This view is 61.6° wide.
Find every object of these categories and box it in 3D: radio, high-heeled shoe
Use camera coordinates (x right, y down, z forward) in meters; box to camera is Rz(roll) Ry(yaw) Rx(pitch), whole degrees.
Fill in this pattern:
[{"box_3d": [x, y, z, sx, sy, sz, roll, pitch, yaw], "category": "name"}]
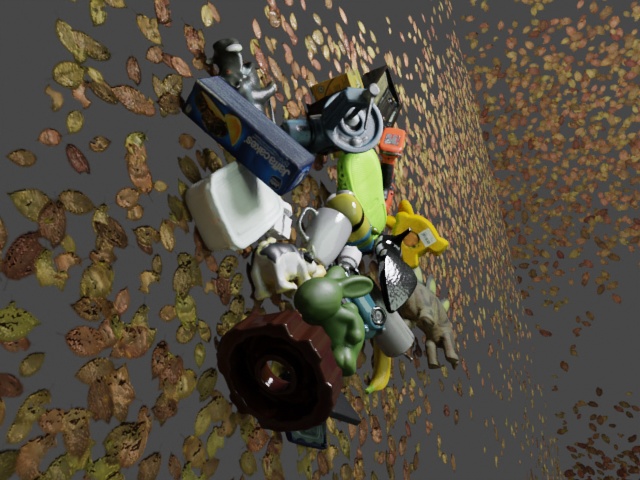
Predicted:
[{"box_3d": [0.147, -0.355, 1.406, 0.131, 0.073, 0.230, 62, 33, -25], "category": "radio"}, {"box_3d": [0.135, 0.073, 1.132, 0.086, 0.145, 0.249, 32, 47, -11], "category": "high-heeled shoe"}]

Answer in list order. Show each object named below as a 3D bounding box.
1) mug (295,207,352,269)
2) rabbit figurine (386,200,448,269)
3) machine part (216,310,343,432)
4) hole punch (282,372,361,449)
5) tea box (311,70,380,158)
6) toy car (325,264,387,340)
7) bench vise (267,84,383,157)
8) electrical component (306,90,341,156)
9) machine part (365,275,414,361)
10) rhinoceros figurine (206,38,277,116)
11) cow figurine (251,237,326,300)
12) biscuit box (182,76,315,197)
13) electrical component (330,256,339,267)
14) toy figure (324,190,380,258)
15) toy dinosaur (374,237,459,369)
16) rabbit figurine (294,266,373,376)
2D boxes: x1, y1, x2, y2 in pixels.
[{"box_3d": [-0.002, -0.003, 1.001, 0.109, 0.081, 0.107, 45, 51, -29], "category": "mug"}, {"box_3d": [0.218, -0.008, 1.305, 0.162, 0.122, 0.173, 51, 11, 12], "category": "rabbit figurine"}, {"box_3d": [-0.055, 0.179, 0.741, 0.056, 0.179, 0.179, -39, 113, -61], "category": "machine part"}, {"box_3d": [-0.011, 0.272, 0.879, 0.142, 0.092, 0.116, 34, 14, -45], "category": "hole punch"}, {"box_3d": [0.058, -0.278, 1.195, 0.068, 0.098, 0.169, -39, 115, -58], "category": "tea box"}, {"box_3d": [0.045, 0.130, 1.008, 0.103, 0.109, 0.161, -36, 104, -34], "category": "toy car"}, {"box_3d": [0.026, -0.216, 0.959, 0.224, 0.240, 0.129, 6, 77, -18], "category": "bench vise"}, {"box_3d": [0.045, -0.247, 1.121, 0.058, 0.134, 0.115, -3, 80, -60], "category": "electrical component"}, {"box_3d": [0.121, 0.160, 1.119, 0.243, 0.079, 0.079, 52, 36, -17], "category": "machine part"}, {"box_3d": [-0.129, -0.230, 0.879, 0.112, 0.073, 0.190, -20, 98, -50], "category": "rhinoceros figurine"}, {"box_3d": [-0.053, 0.041, 0.906, 0.167, 0.068, 0.098, -8, 80, -62], "category": "cow figurine"}, {"box_3d": [-0.105, -0.154, 0.794, 0.203, 0.059, 0.063, 41, 31, 5], "category": "biscuit box"}, {"box_3d": [0.025, 0.019, 1.093, 0.063, 0.021, 0.094, 4, 75, -61], "category": "electrical component"}, {"box_3d": [0.070, -0.029, 1.113, 0.082, 0.089, 0.180, -41, 136, -11], "category": "toy figure"}, {"box_3d": [0.247, 0.166, 1.355, 0.470, 0.105, 0.199, 53, 29, -28], "category": "toy dinosaur"}, {"box_3d": [0.021, 0.117, 0.872, 0.159, 0.121, 0.170, -51, 142, -24], "category": "rabbit figurine"}]
